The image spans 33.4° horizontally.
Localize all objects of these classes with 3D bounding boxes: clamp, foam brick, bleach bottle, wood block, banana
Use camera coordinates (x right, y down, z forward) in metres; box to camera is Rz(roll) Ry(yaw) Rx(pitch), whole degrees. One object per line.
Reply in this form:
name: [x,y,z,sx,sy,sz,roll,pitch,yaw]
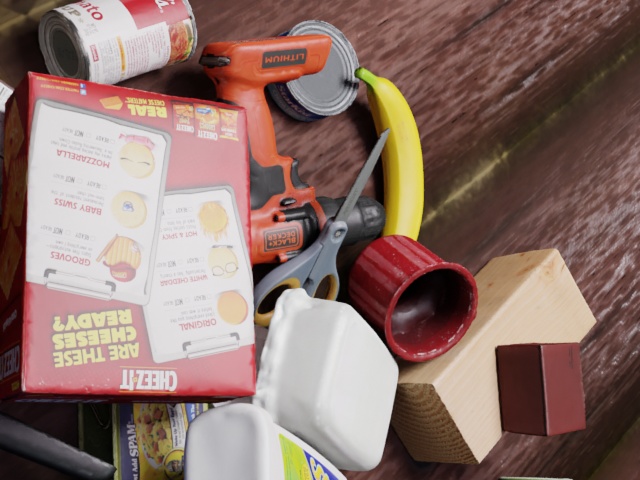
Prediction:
clamp: [-0.242,0.109,0.715,0.209,0.036,0.164,-16,82,-26]
foam brick: [0.193,0.128,0.928,0.052,0.051,0.078,1,83,-37]
bleach bottle: [-0.013,0.202,0.814,0.250,0.068,0.102,41,41,-58]
wood block: [0.154,0.105,0.992,0.205,0.090,0.091,-42,107,-33]
banana: [0.066,-0.063,0.980,0.069,0.037,0.198,-17,102,-36]

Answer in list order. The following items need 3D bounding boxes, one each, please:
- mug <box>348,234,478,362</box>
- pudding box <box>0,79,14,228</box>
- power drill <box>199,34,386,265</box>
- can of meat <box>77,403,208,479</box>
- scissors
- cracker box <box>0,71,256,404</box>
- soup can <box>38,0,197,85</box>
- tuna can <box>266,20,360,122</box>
mug: [0.086,0.048,0.933,0.117,0.082,0.093,12,106,-34]
pudding box: [-0.242,-0.068,0.764,0.113,0.039,0.090,37,62,-28]
power drill: [-0.025,-0.074,0.884,0.184,0.057,0.188,-11,103,-33]
can of meat: [-0.131,0.145,0.801,0.083,0.058,0.102,2,83,-38]
scissors: [-0.006,0.001,0.860,0.096,0.016,0.202,-11,131,-34]
cracker box: [-0.134,0.005,0.739,0.163,0.072,0.214,6,74,-30]
soup can: [-0.155,-0.156,0.821,0.102,0.069,0.068,-27,99,-35]
tuna can: [-0.008,-0.149,0.947,0.085,0.034,0.086,6,80,-35]
